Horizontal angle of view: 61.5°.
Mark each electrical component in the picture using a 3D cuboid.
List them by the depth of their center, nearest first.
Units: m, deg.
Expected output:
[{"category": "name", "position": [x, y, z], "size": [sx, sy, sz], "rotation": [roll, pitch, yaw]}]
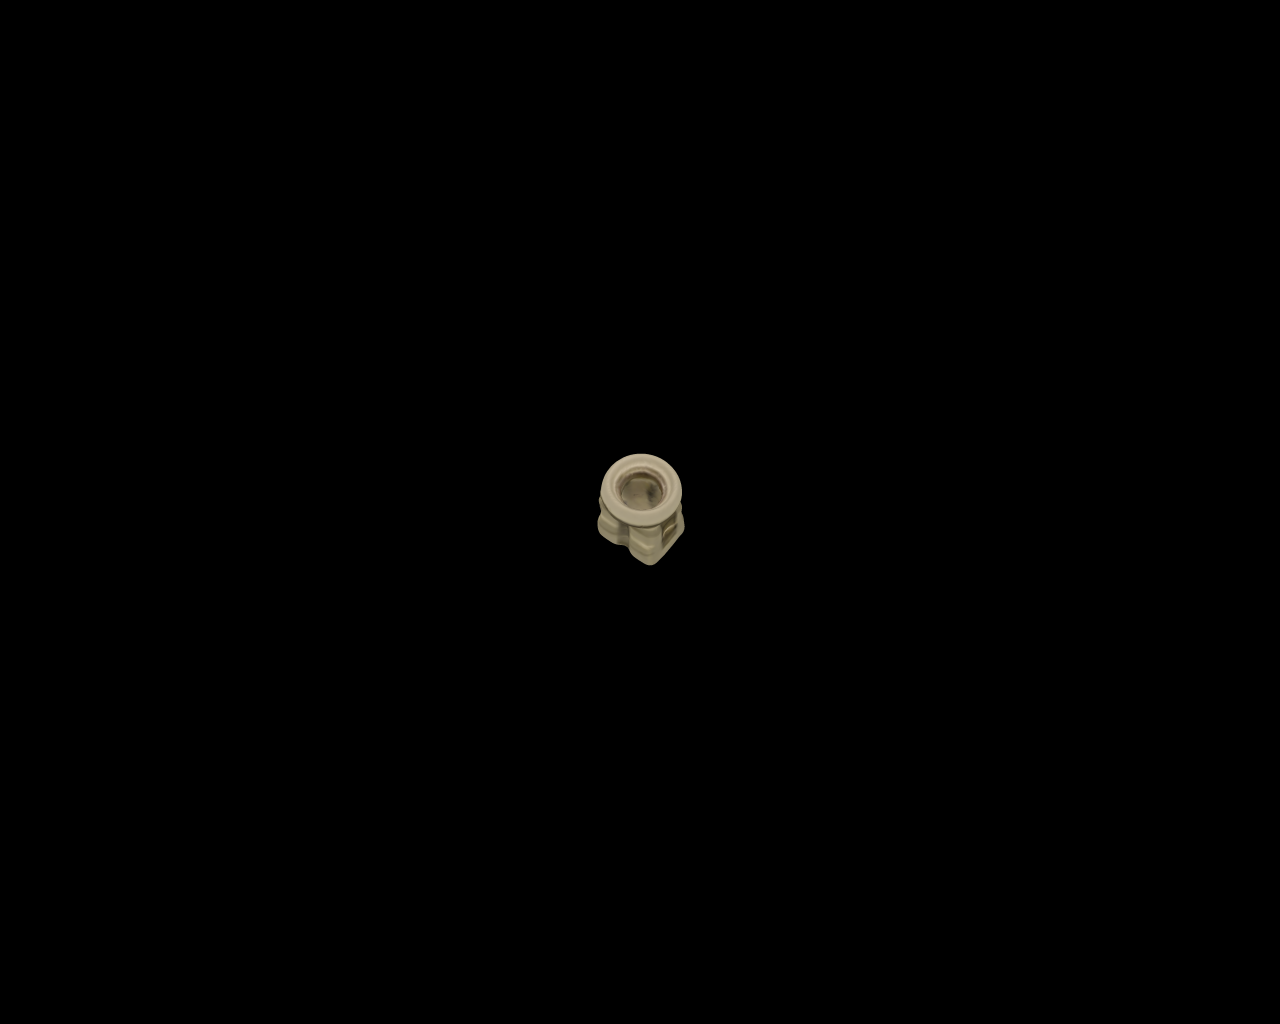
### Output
[{"category": "electrical component", "position": [0.001, -0.003, 0.650], "size": [0.066, 0.048, 0.055], "rotation": [32, -26, 18]}]
